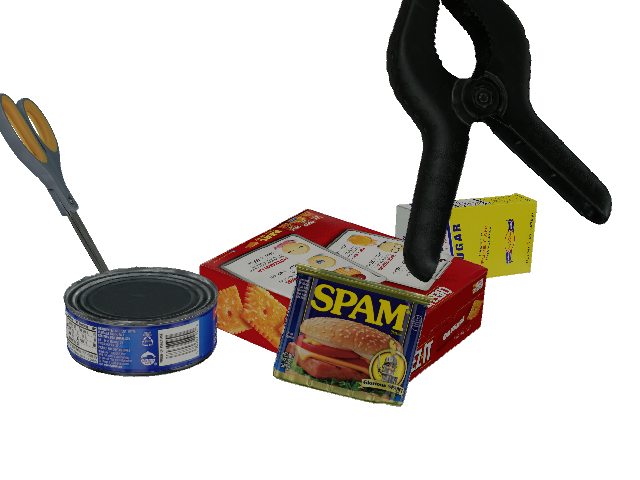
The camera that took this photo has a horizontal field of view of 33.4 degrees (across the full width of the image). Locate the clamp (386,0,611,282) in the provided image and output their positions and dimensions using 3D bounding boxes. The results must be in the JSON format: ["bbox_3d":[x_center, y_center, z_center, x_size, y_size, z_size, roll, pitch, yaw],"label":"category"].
[{"bbox_3d":[0.074,-0.064,0.567,0.120,0.171,0.039,-26,1,-19],"label":"clamp"}]

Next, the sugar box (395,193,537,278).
[{"bbox_3d":[0.170,-0.001,1.250,0.175,0.093,0.048,-8,18,-30],"label":"sugar box"}]

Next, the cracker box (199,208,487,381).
[{"bbox_3d":[0.020,0.052,0.987,0.214,0.072,0.163,19,31,33],"label":"cracker box"}]

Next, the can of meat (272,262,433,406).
[{"bbox_3d":[0.022,0.069,0.772,0.102,0.084,0.057,14,-2,-3],"label":"can of meat"}]

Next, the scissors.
[{"bbox_3d":[-0.226,-0.046,0.944,0.016,0.201,0.096,-26,23,9],"label":"scissors"}]

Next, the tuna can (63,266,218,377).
[{"bbox_3d":[-0.100,0.045,0.602,0.086,0.034,0.086,1,18,-1],"label":"tuna can"}]
